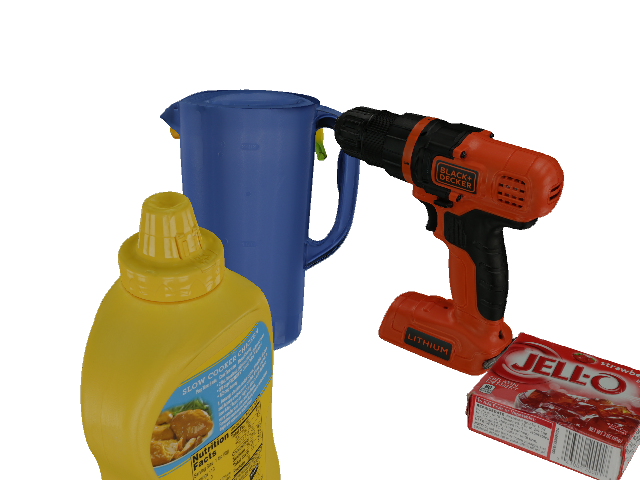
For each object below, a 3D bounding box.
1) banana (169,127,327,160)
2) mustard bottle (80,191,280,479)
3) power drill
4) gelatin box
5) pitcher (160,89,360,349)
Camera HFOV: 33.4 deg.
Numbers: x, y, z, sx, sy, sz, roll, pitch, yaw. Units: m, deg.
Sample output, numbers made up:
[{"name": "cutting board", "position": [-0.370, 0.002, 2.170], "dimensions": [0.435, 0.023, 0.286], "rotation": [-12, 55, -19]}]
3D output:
[{"name": "banana", "position": [-0.078, -0.137, 1.256], "dimensions": [0.198, 0.037, 0.069], "rotation": [8, 40, 18]}, {"name": "mustard bottle", "position": [-0.057, 0.068, 0.449], "dimensions": [0.058, 0.192, 0.096], "rotation": [19, 36, 30]}, {"name": "power drill", "position": [0.087, -0.002, 0.811], "dimensions": [0.185, 0.188, 0.057], "rotation": [21, 36, 32]}, {"name": "gelatin box", "position": [0.136, 0.090, 0.594], "dimensions": [0.089, 0.030, 0.073], "rotation": [18, 32, 28]}, {"name": "pitcher", "position": [-0.059, -0.021, 1.015], "dimensions": [0.144, 0.243, 0.149], "rotation": [-11, 19, -38]}]
